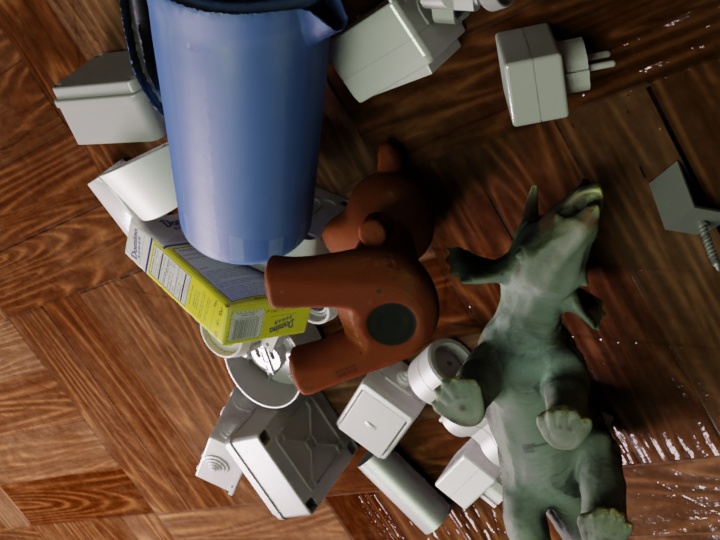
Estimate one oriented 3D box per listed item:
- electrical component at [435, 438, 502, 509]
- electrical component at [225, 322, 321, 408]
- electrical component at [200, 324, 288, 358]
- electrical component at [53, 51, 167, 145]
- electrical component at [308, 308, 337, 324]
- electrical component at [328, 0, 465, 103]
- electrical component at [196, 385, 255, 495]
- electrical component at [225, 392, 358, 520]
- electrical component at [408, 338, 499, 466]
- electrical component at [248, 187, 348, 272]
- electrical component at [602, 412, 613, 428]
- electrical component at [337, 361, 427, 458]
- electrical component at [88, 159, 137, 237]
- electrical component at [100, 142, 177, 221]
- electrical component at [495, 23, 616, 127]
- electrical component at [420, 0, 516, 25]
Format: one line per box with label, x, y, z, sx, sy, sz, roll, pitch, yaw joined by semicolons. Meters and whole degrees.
electrical component;0.126;0.203;1.039;0.077;0.047;0.065;38;137;5
electrical component;-0.088;0.080;1.082;0.099;0.064;0.099;19;132;23
electrical component;-0.114;0.050;1.025;0.078;0.057;0.058;38;124;17
electrical component;-0.210;-0.158;0.970;0.113;0.078;0.057;2;127;34
electrical component;-0.032;0.018;0.998;0.066;0.055;0.048;24;134;19
electrical component;0.022;-0.168;0.807;0.096;0.061;0.061;-22;108;44
electrical component;-0.136;0.182;1.173;0.048;0.099;0.099;25;136;0
electrical component;-0.070;0.183;1.118;0.056;0.108;0.108;-17;112;40
electrical component;0.100;0.130;0.996;0.138;0.052;0.073;42;137;0
electrical component;-0.073;-0.040;0.966;0.113;0.078;0.057;24;131;18
electrical component;0.177;0.133;0.950;0.081;0.043;0.043;21;133;21
electrical component;0.026;0.130;1.042;0.062;0.061;0.096;36;137;7
electrical component;-0.221;-0.073;1.070;0.079;0.043;0.077;-22;109;44
electrical component;-0.181;-0.093;0.986;0.099;0.099;0.064;-13;121;41
electrical component;0.138;-0.140;0.751;0.077;0.065;0.047;-10;121;7
electrical component;0.077;-0.209;0.740;0.057;0.058;0.078;12;128;31
